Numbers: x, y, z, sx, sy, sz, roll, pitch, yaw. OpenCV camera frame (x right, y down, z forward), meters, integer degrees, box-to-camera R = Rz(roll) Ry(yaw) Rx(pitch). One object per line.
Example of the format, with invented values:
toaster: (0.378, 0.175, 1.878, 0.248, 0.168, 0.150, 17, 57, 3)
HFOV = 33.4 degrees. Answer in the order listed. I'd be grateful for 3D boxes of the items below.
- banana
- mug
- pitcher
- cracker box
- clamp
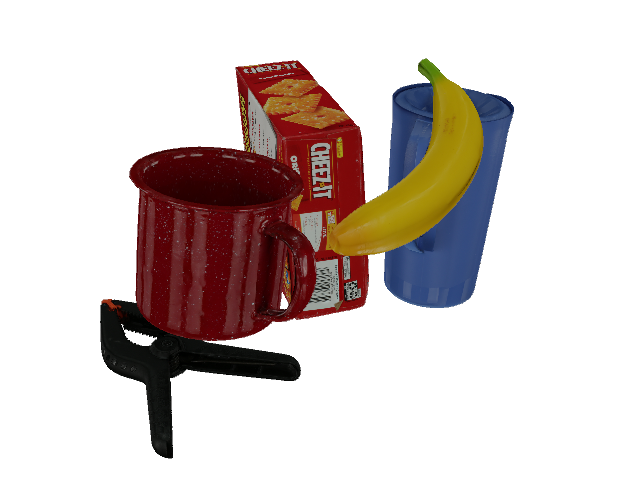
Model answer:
banana: (0.070, -0.049, 0.730, 0.070, 0.197, 0.037, 19, -41, 10)
mug: (-0.050, 0.006, 0.580, 0.117, 0.081, 0.093, 22, 28, 31)
pitcher: (0.131, -0.046, 1.206, 0.149, 0.243, 0.145, -5, 27, -19)
cracker box: (-0.019, -0.053, 0.946, 0.072, 0.164, 0.214, -9, 25, -11)
clamp: (-0.133, 0.110, 1.013, 0.164, 0.036, 0.210, -22, 40, -32)
